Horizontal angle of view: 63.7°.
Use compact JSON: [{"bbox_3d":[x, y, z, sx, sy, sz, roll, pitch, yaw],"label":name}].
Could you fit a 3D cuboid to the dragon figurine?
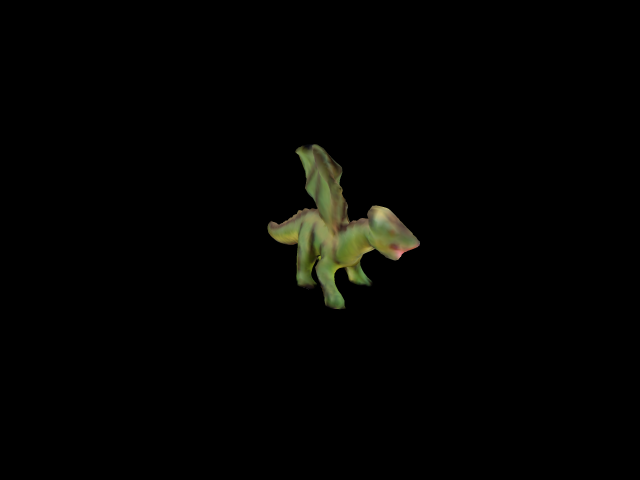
[{"bbox_3d":[0.003,-0.043,0.850,0.123,0.238,0.415,-17,31,-32],"label":"dragon figurine"}]
